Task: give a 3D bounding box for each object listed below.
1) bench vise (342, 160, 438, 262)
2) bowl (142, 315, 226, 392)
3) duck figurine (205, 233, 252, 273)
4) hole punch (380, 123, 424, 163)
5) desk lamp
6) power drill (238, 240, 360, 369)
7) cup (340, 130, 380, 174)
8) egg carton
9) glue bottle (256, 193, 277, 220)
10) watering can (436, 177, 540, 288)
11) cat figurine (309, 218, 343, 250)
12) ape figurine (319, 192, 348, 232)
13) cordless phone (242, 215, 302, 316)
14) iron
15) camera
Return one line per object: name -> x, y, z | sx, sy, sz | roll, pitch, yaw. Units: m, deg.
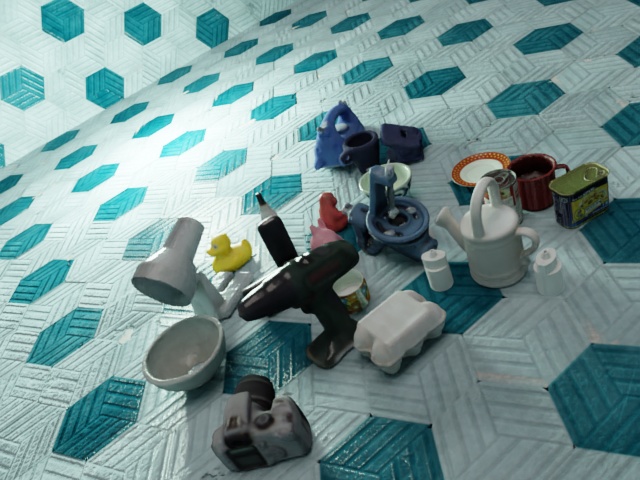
bench vise -> 0.112, -0.053, 1.108 | 0.206, 0.220, 0.122 | 0, 42, 31
bowl -> -0.244, 0.225, 1.079 | 0.167, 0.075, 0.167 | -16, 35, 12
duck figurine -> -0.214, 0.020, 1.323 | 0.104, 0.086, 0.077 | -29, 35, -7
hole punch -> 0.204, -0.248, 1.425 | 0.101, 0.091, 0.108 | -14, 36, 15
desk lamp -> -0.261, 0.072, 1.170 | 0.117, 0.214, 0.203 | -1, 41, 30
power drill -> -0.012, 0.115, 0.969 | 0.230, 0.209, 0.075 | -42, 38, -23
cup -> 0.104, -0.204, 1.423 | 0.118, 0.095, 0.091 | -41, 38, -23
egg carton -> 0.132, 0.150, 0.959 | 0.150, 0.070, 0.107 | -37, 37, -18
glue bottle -> -0.101, -0.032, 1.247 | 0.037, 0.173, 0.078 | -32, 35, -10
watering can -> 0.283, -0.018, 0.982 | 0.172, 0.194, 0.101 | -7, 38, 23
cat figurine -> 0.011, 0.004, 1.182 | 0.067, 0.118, 0.127 | -18, 35, 8
ape figurine -> 0.026, -0.069, 1.292 | 0.076, 0.092, 0.077 | -38, 37, -19
cordless phone -> -0.104, 0.045, 1.137 | 0.148, 0.185, 0.093 | -33, 36, -12
iron -> 0.053, -0.300, 1.539 | 0.118, 0.142, 0.258 | -4, 39, 26
camera -> -0.095, 0.273, 0.904 | 0.143, 0.101, 0.136 | -17, 35, 11
